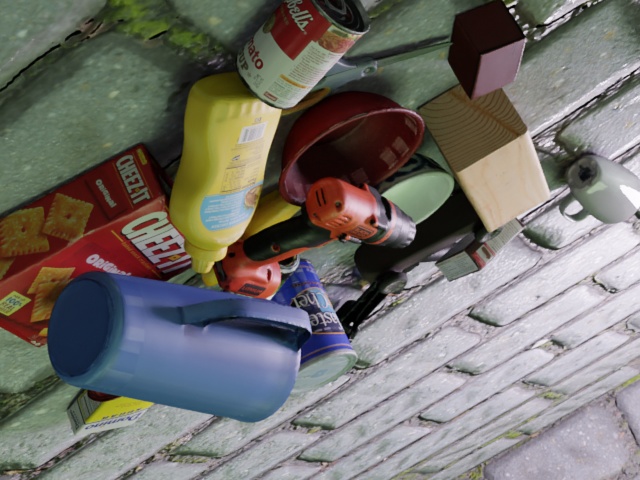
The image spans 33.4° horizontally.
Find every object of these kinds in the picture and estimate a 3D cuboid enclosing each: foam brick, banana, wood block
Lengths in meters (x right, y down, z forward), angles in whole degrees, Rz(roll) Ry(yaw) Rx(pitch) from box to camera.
[{"bbox_3d":[0.163,-0.187,1.049,0.053,0.051,0.078,-23,156,-11],"label":"foam brick"},{"bbox_3d":[-0.078,-0.005,1.196,0.198,0.037,0.069,-38,152,25],"label":"banana"},{"bbox_3d":[0.192,-0.096,1.212,0.090,0.091,0.206,-30,155,7],"label":"wood block"}]

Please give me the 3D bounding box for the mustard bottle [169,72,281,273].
[{"bbox_3d":[-0.091,-0.054,0.968,0.096,0.058,0.192,-23,136,-49],"label":"mustard bottle"}]

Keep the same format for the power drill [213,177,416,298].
[{"bbox_3d":[-0.007,0.001,1.128,0.188,0.057,0.184,-27,155,24],"label":"power drill"}]

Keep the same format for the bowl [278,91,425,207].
[{"bbox_3d":[0.022,-0.101,1.078,0.162,0.055,0.162,-21,156,-10],"label":"bowl"}]

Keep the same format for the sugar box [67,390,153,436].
[{"bbox_3d":[-0.259,0.202,1.413,0.093,0.048,0.176,-5,150,-38],"label":"sugar box"}]

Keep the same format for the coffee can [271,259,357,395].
[{"bbox_3d":[-0.027,0.110,1.349,0.102,0.140,0.103,-21,156,-10],"label":"coffee can"}]

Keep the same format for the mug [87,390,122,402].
[{"bbox_3d":[-0.218,0.106,1.145,0.117,0.093,0.081,-32,115,-11],"label":"mug"}]

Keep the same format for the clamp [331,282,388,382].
[{"bbox_3d":[0.040,0.115,1.485,0.164,0.036,0.210,-56,-174,-5],"label":"clamp"}]

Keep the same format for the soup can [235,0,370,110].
[{"bbox_3d":[-0.016,-0.166,0.895,0.068,0.068,0.102,2,145,-47],"label":"soup can"}]

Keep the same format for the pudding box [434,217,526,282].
[{"bbox_3d":[0.209,0.008,1.406,0.090,0.039,0.114,-43,180,-17],"label":"pudding box"}]

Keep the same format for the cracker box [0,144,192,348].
[{"bbox_3d":[-0.228,0.014,1.044,0.213,0.072,0.164,-27,156,1],"label":"cracker box"}]

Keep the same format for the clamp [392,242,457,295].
[{"bbox_3d":[0.112,0.030,1.453,0.120,0.039,0.171,-42,148,21],"label":"clamp"}]

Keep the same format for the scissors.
[{"bbox_3d":[0.034,-0.170,0.998,0.201,0.016,0.096,-25,156,-4],"label":"scissors"}]

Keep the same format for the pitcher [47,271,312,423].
[{"bbox_3d":[-0.134,0.099,1.050,0.242,0.145,0.149,18,98,-48],"label":"pitcher"}]
